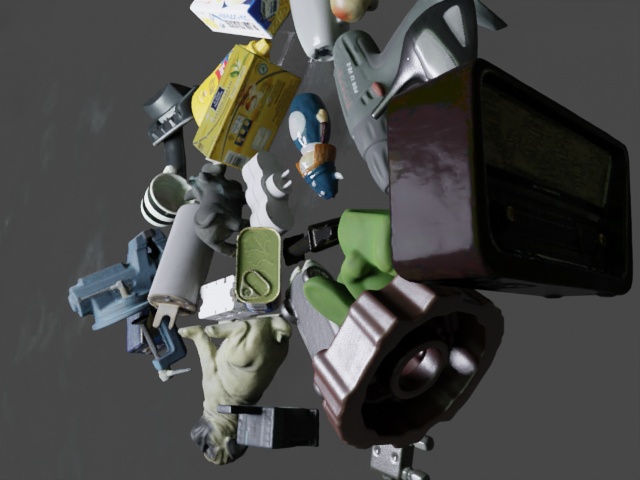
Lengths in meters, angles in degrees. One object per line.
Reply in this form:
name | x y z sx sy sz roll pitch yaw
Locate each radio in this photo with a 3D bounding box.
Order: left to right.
radio | 0.150 -0.027 0.395 0.073 0.229 0.131 -9 76 50

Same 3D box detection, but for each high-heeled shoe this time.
high-heeled shoe | 0.158 -0.104 0.501 0.145 0.086 0.249 -45 79 17

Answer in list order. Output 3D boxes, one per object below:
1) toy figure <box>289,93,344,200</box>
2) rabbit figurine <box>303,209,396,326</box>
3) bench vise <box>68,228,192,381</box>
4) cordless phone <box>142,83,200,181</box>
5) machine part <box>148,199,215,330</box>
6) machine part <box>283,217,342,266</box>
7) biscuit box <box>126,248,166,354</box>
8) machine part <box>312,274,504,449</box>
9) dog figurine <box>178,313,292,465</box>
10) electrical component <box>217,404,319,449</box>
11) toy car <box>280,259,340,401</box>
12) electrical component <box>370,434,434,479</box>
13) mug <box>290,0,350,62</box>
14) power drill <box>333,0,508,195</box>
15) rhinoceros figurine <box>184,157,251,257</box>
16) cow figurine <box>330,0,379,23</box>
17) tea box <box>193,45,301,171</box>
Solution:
toy figure | -0.008 -0.125 0.729 0.064 0.058 0.154 101 161 -65
rabbit figurine | 0.058 0.054 0.559 0.159 0.121 0.170 5 97 41
bench vise | -0.280 0.111 0.894 0.129 0.223 0.240 -19 95 48
cordless phone | -0.267 -0.191 1.030 0.147 0.088 0.184 -19 76 42
machine part | -0.211 0.029 0.857 0.079 0.079 0.243 -24 44 42
machine part | -0.001 -0.002 0.677 0.139 0.084 0.039 -25 92 54
biscuit box | -0.317 0.104 0.994 0.063 0.059 0.203 -32 57 40
machine part | 0.080 0.106 0.479 0.056 0.179 0.179 45 112 48
dog figurine | -0.097 0.199 0.712 0.172 0.121 0.190 -16 81 47
electrical component | -0.065 0.220 0.638 0.075 0.119 0.048 -14 68 42
toy car | 0.010 0.110 0.638 0.073 0.056 0.202 -56 43 29
electrical component | 0.076 0.215 0.558 0.094 0.021 0.063 2 81 47
mug | 0.012 -0.312 0.750 0.110 0.081 0.107 -14 80 39
power drill | 0.107 -0.192 0.614 0.207 0.086 0.232 -49 47 36
rhinoceros figurine | -0.157 -0.056 0.825 0.073 0.112 0.190 -55 26 28
cow figurine | 0.067 -0.364 0.662 0.086 0.127 0.194 30 99 51
tea box | -0.114 -0.199 0.834 0.068 0.098 0.169 41 108 45
